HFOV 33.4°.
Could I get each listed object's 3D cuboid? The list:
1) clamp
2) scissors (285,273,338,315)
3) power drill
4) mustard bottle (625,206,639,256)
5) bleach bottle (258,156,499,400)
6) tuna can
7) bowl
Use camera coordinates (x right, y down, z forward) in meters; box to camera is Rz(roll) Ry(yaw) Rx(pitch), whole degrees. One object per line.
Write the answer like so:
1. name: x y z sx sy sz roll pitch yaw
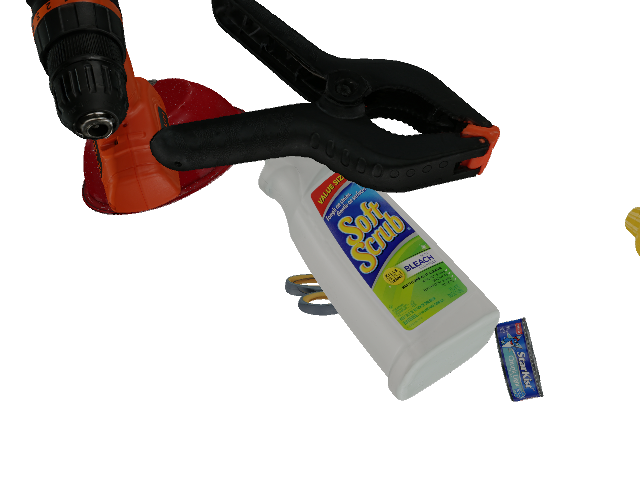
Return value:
1. clamp: 0.001 -0.060 0.541 0.171 0.120 0.039 21 -29 8
2. scissors: 0.059 0.061 1.180 0.202 0.016 0.096 3 22 5
3. power drill: -0.137 -0.099 0.686 0.057 0.184 0.187 -13 -32 -3
4. mustard bottle: 0.260 0.024 0.647 0.096 0.058 0.192 -22 34 -23
5. bleach bottle: 0.023 0.001 0.845 0.102 0.251 0.068 -29 -27 -26
6. tuna can: 0.210 0.127 1.131 0.034 0.086 0.086 -13 -3 11
7. bowl: -0.141 -0.091 0.910 0.162 0.055 0.162 -17 34 11
